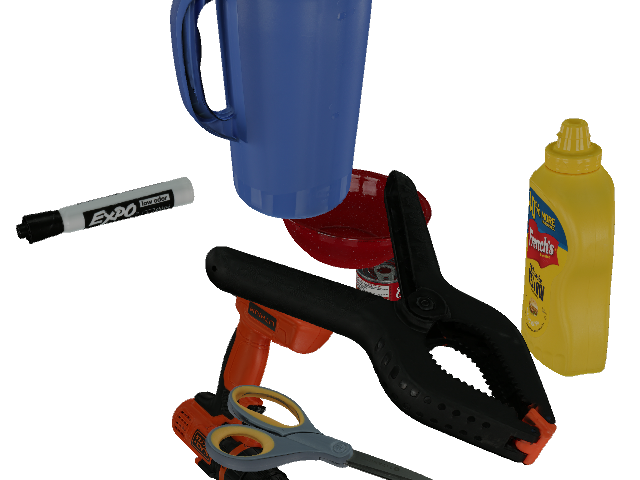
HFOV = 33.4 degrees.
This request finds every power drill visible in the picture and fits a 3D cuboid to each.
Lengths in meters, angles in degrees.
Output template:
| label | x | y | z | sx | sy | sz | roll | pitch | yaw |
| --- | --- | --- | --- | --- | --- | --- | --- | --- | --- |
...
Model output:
| label | x | y | z | sx | sy | sz | roll | pitch | yaw |
| --- | --- | --- | --- | --- | --- | --- | --- | --- | --- |
| power drill | -0.058 | 0.151 | 1.021 | 0.057 | 0.188 | 0.185 | 14 | 13 | -47 |

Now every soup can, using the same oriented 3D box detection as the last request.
| label | x | y | z | sx | sy | sz | roll | pitch | yaw |
| --- | --- | --- | --- | --- | --- | --- | --- | --- | --- |
| soup can | 0.075 | 0.074 | 1.286 | 0.068 | 0.102 | 0.068 | 0 | 30 | 0 |

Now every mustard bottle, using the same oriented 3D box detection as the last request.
| label | x | y | z | sx | sy | sz | roll | pitch | yaw |
| --- | --- | --- | --- | --- | --- | --- | --- | --- | --- |
| mustard bottle | 0.188 | 0.000 | 0.811 | 0.058 | 0.192 | 0.096 | -6 | 26 | -7 |

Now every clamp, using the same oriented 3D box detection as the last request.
| label | x | y | z | sx | sy | sz | roll | pitch | yaw |
| --- | --- | --- | --- | --- | --- | --- | --- | --- | --- |
| clamp | 0.044 | 0.048 | 0.614 | 0.164 | 0.036 | 0.210 | -19 | 54 | -32 |

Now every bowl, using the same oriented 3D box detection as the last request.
| label | x | y | z | sx | sy | sz | roll | pitch | yaw |
| --- | --- | --- | --- | --- | --- | --- | --- | --- | --- |
| bowl | 0.029 | -0.017 | 1.084 | 0.162 | 0.055 | 0.162 | 5 | 29 | -3 |

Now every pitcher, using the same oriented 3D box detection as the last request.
| label | x | y | z | sx | sy | sz | roll | pitch | yaw |
| --- | --- | --- | --- | --- | --- | --- | --- | --- | --- |
| pitcher | -0.033 | -0.138 | 0.905 | 0.149 | 0.243 | 0.145 | 10 | 40 | 10 |

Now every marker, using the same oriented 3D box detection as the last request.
| label | x | y | z | sx | sy | sz | roll | pitch | yaw |
| --- | --- | --- | --- | --- | --- | --- | --- | --- | --- |
| marker | -0.143 | -0.020 | 0.714 | 0.120 | 0.020 | 0.020 | -16 | 7 | -26 |

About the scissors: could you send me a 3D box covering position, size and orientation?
| label | x | y | z | sx | sy | sz | roll | pitch | yaw |
| --- | --- | --- | --- | --- | --- | --- | --- | --- | --- |
| scissors | -0.003 | 0.169 | 0.814 | 0.202 | 0.016 | 0.096 | 26 | 40 | 31 |
